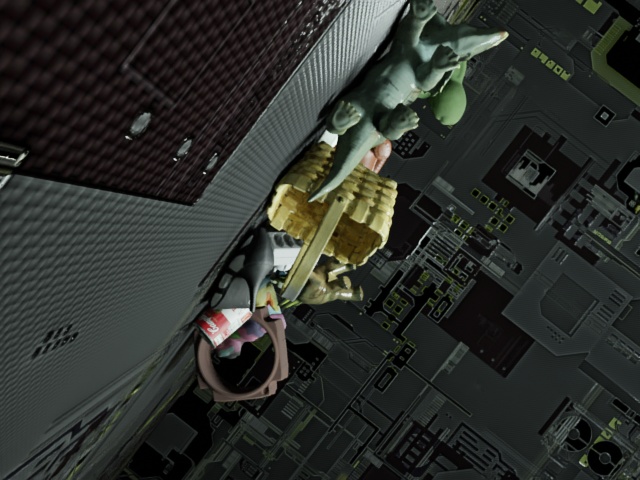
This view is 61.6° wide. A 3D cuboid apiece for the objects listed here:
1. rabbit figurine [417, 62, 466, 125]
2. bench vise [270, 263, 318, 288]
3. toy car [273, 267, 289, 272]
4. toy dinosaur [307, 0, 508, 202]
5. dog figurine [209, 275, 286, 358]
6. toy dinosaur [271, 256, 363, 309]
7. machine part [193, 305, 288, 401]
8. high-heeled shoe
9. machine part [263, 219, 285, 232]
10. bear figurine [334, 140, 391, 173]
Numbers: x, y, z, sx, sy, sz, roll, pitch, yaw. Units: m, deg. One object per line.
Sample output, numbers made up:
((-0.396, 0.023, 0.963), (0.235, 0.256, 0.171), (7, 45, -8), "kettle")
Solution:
((0.210, -0.297, 1.025), (0.159, 0.170, 0.121), (-52, 180, -6), "rabbit figurine")
((-0.069, 0.042, 1.459), (0.223, 0.129, 0.241), (-60, -163, 3), "bench vise")
((-0.084, 0.028, 1.281), (0.109, 0.103, 0.161), (-51, 177, -34), "toy car")
((0.100, -0.212, 0.805), (0.405, 0.131, 0.192), (-46, 179, -3), "toy dinosaur")
((-0.203, 0.194, 1.328), (0.219, 0.191, 0.109), (-21, -153, -10), "dog figurine")
((-0.003, 0.108, 1.292), (0.199, 0.105, 0.471), (-12, 162, 11), "toy dinosaur")
((-0.179, 0.256, 1.221), (0.087, 0.202, 0.201), (33, 50, -82), "machine part")
((-0.150, 0.054, 0.976), (0.249, 0.086, 0.145), (-5, -98, 62), "high-heeled shoe")
((-0.077, -0.004, 1.080), (0.079, 0.079, 0.243), (-52, -179, -5), "machine part")
((0.073, -0.129, 1.080), (0.132, 0.120, 0.195), (-75, 173, -65), "bear figurine")
